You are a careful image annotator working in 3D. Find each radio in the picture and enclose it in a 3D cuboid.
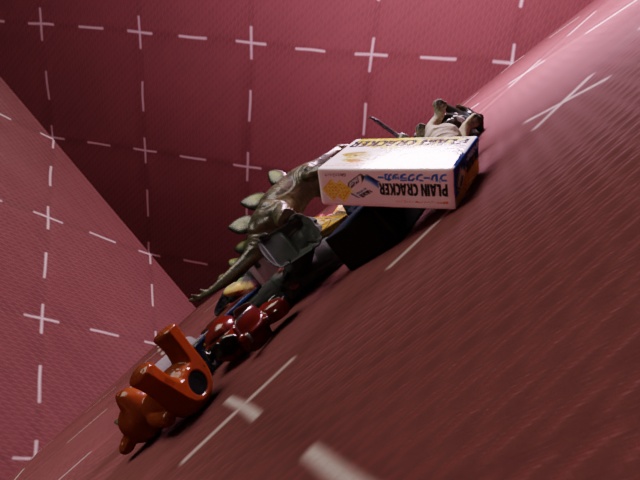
[{"bbox_3d":[0.112,-0.044,0.949,0.131,0.073,0.229,-36,4,37],"label":"radio"}]

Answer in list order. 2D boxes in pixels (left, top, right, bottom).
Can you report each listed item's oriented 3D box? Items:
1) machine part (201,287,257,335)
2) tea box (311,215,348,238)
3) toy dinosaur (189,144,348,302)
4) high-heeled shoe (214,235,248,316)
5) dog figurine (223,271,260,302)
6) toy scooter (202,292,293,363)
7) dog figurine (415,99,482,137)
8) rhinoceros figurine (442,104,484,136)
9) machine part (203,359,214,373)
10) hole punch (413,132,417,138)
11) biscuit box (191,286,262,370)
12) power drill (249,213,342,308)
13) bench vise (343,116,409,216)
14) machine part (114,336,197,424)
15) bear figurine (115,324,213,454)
[{"bbox_3d":[-0.202,0.183,1.270,0.179,0.056,0.179,-39,6,5],"label":"machine part"},{"bbox_3d":[-0.002,-0.004,1.184,0.098,0.068,0.170,-33,16,-22],"label":"tea box"},{"bbox_3d":[-0.087,-0.045,1.105,0.199,0.105,0.471,9,53,50],"label":"toy dinosaur"},{"bbox_3d":[-0.242,0.102,1.531,0.145,0.248,0.086,-17,28,-38],"label":"high-heeled shoe"},{"bbox_3d":[-0.152,0.095,1.426,0.219,0.108,0.191,-47,9,-34],"label":"dog figurine"},{"bbox_3d":[-0.133,0.158,0.900,0.184,0.075,0.135,-33,7,19],"label":"toy scooter"},{"bbox_3d":[0.227,-0.154,1.036,0.172,0.121,0.190,96,-167,-48],"label":"dog figurine"},{"bbox_3d":[0.319,-0.261,1.238,0.190,0.112,0.073,-22,-39,-53],"label":"rhinoceros figurine"},{"bbox_3d":[-0.253,0.270,0.960,0.139,0.039,0.084,-43,1,-27],"label":"machine part"},{"bbox_3d":[0.245,-0.181,1.226,0.142,0.092,0.115,-52,-19,-65],"label":"hole punch"},{"bbox_3d":[-0.175,0.177,1.081,0.059,0.063,0.203,-32,9,49],"label":"biscuit box"},{"bbox_3d":[-0.058,0.055,0.975,0.232,0.086,0.207,-33,-29,-14],"label":"power drill"},{"bbox_3d":[0.118,-0.131,1.196,0.240,0.129,0.223,151,139,-81],"label":"bench vise"},{"bbox_3d":[-0.296,0.269,1.047,0.243,0.079,0.079,-42,6,-40],"label":"machine part"},{"bbox_3d":[-0.260,0.234,0.820,0.196,0.131,0.120,-29,22,30],"label":"bear figurine"}]
